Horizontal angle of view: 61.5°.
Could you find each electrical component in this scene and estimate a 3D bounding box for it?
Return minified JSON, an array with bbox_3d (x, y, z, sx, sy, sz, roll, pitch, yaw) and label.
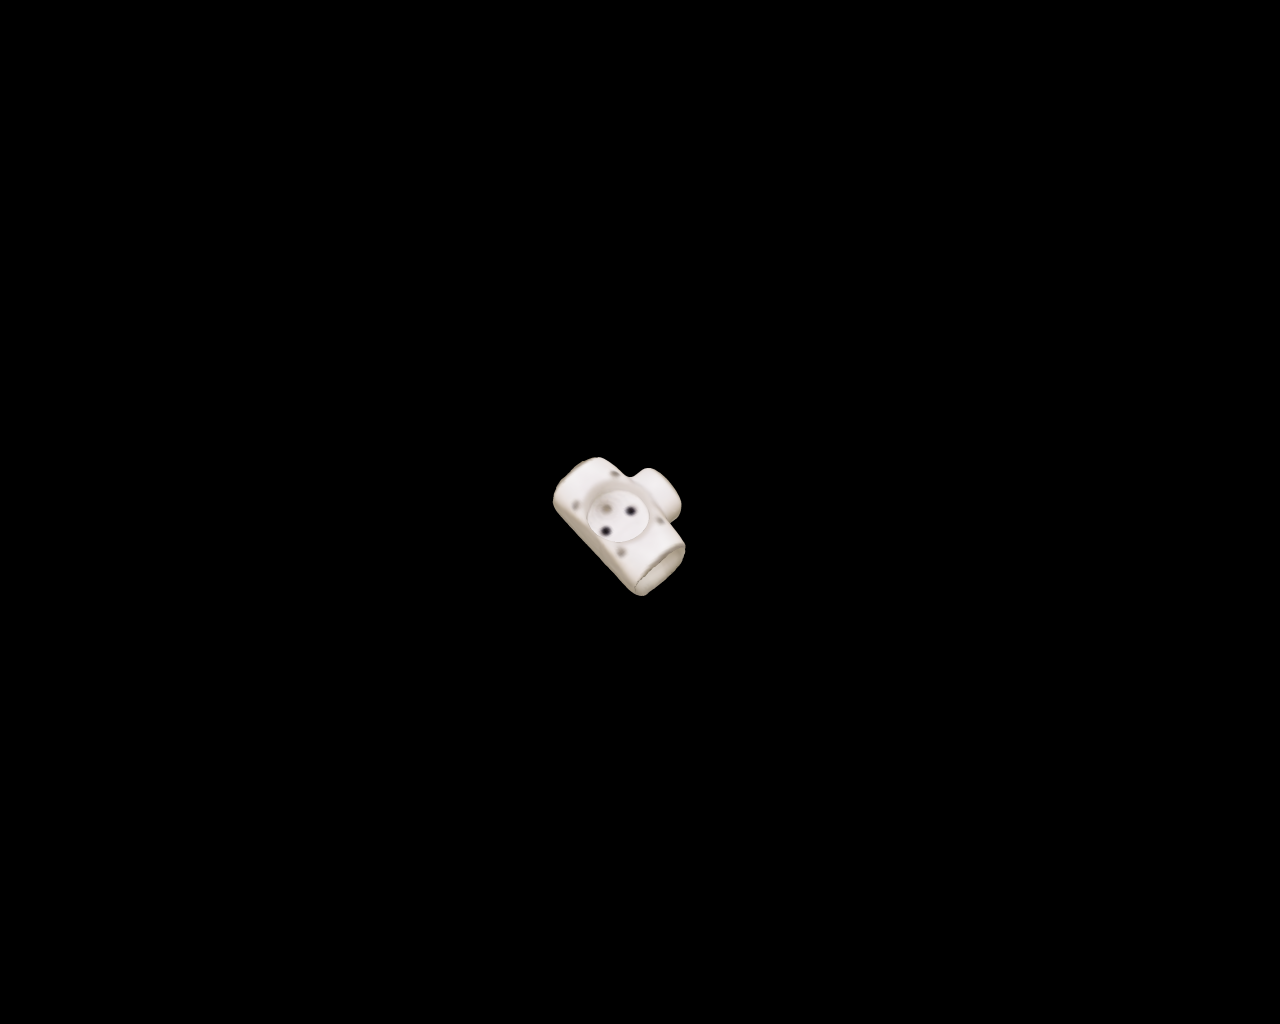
[{"bbox_3d":[0.001,-0.003,0.650,0.079,0.077,0.044,-38,-19,-16],"label":"electrical component"}]
